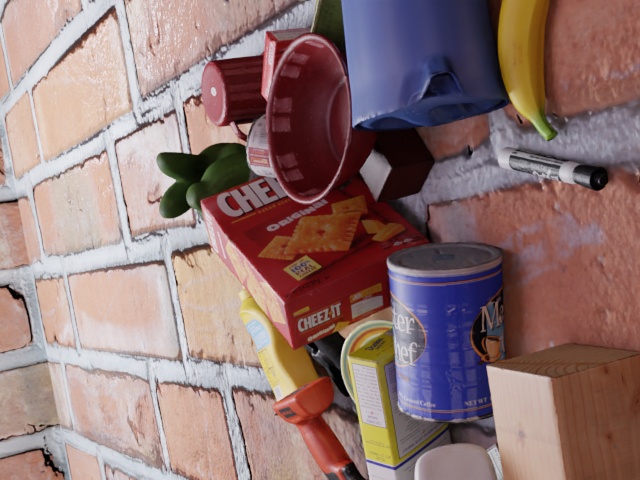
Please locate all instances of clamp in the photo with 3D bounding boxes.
[{"bbox_3d":[0.011,0.126,1.194,0.171,0.039,0.120,47,155,-10],"label":"clamp"}]

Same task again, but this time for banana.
[{"bbox_3d":[0.172,-0.181,0.834,0.070,0.037,0.198,23,123,38],"label":"banana"}]

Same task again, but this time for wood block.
[{"bbox_3d":[0.205,0.195,0.843,0.091,0.090,0.206,0,100,65],"label":"wood block"}]

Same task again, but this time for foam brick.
[{"bbox_3d":[0.069,-0.085,1.055,0.078,0.051,0.053,63,149,29],"label":"foam brick"}]

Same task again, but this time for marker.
[{"bbox_3d":[0.188,-0.058,0.862,0.121,0.020,0.020,24,121,59],"label":"marker"}]

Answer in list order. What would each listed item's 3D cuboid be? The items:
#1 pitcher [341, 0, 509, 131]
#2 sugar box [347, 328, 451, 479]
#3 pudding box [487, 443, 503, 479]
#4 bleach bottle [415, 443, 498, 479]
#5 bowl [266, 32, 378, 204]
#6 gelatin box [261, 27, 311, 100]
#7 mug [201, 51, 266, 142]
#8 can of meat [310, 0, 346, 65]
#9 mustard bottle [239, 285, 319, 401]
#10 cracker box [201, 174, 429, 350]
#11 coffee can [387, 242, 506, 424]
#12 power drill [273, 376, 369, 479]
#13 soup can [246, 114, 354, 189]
[{"bbox_3d":[0.076,-0.217,0.919,0.149,0.144,0.243,-11,86,44],"label":"pitcher"},{"bbox_3d":[0.083,0.178,1.052,0.048,0.093,0.176,9,115,42],"label":"sugar box"},{"bbox_3d":[0.170,0.241,0.990,0.114,0.039,0.090,-54,52,54],"label":"pudding box"},{"bbox_3d":[0.115,0.267,0.978,0.251,0.068,0.102,92,168,-65],"label":"bleach bottle"},{"bbox_3d":[0.009,-0.114,1.014,0.162,0.055,0.162,2,93,59],"label":"bowl"},{"bbox_3d":[-0.017,-0.188,1.145,0.030,0.089,0.073,50,142,46],"label":"gelatin box"},{"bbox_3d":[-0.092,-0.173,1.311,0.093,0.081,0.117,-36,68,62],"label":"mug"},{"bbox_3d":[0.024,-0.230,1.043,0.084,0.057,0.102,-79,3,-48],"label":"can of meat"},{"bbox_3d":[-0.055,0.128,1.346,0.191,0.058,0.096,65,161,7],"label":"mustard bottle"},{"bbox_3d":[-0.007,0.001,1.104,0.214,0.164,0.072,47,154,48],"label":"cracker box"},{"bbox_3d":[0.116,0.081,0.964,0.103,0.102,0.140,18,116,61],"label":"coffee can"},{"bbox_3d":[0.026,0.250,1.212,0.187,0.057,0.185,61,156,3],"label":"power drill"},{"bbox_3d":[-0.018,-0.094,1.115,0.102,0.068,0.068,10,113,25],"label":"soup can"}]
